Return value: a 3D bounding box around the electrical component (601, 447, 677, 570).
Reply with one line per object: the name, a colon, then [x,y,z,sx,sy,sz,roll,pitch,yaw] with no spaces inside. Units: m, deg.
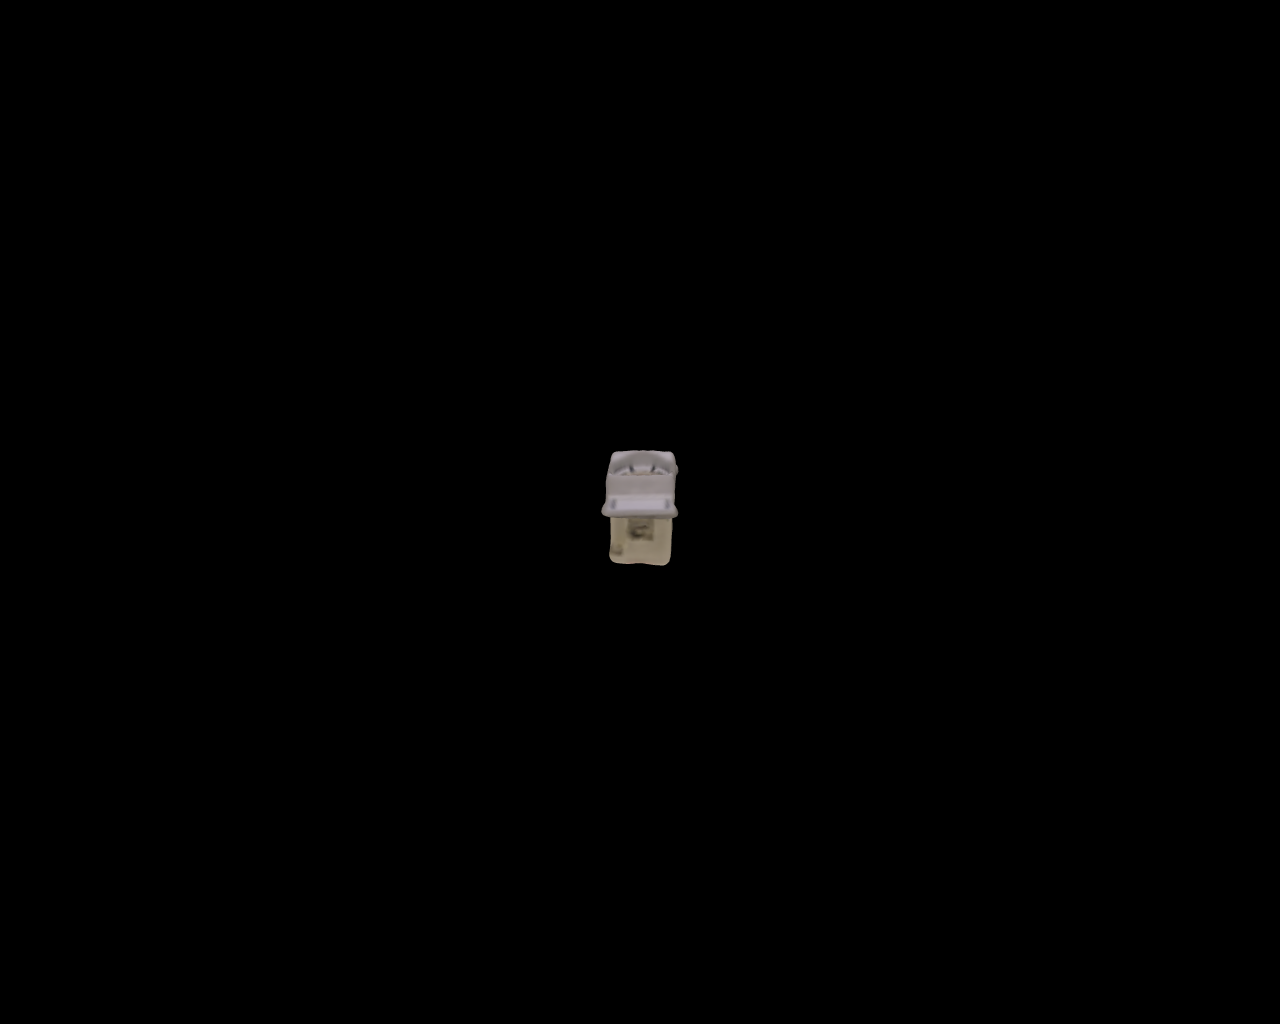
electrical component: [0.001,-0.003,0.650,0.042,0.063,0.081,1,24,3]
